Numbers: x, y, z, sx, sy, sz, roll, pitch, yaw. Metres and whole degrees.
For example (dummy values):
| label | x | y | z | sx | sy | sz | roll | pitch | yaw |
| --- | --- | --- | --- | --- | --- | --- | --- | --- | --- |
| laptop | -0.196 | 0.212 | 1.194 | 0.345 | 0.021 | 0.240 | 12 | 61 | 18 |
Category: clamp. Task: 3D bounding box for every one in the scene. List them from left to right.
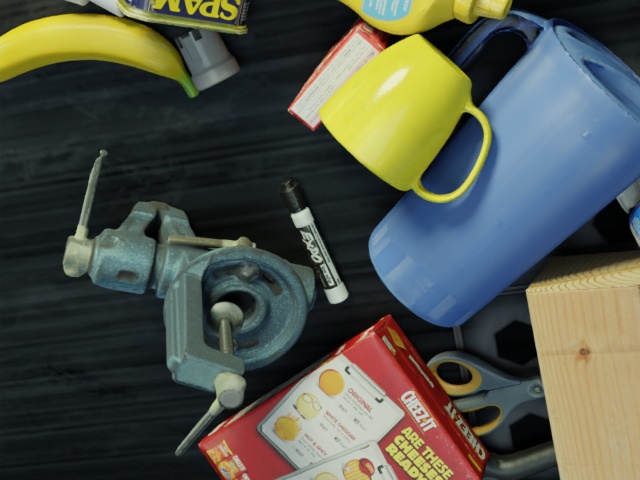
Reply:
| label | x | y | z | sx | sy | sz | roll | pitch | yaw |
| --- | --- | --- | --- | --- | --- | --- | --- | --- | --- |
| clamp | 0.167 | 0.240 | 1.011 | 0.172 | 0.039 | 0.120 | -3 | 109 | 14 |

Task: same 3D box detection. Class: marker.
| label | x | y | z | sx | sy | sz | roll | pitch | yaw |
| --- | --- | --- | --- | --- | --- | --- | --- | --- | --- |
| marker | -0.006 | 0.001 | 0.938 | 0.020 | 0.020 | 0.121 | -18 | 111 | 16 |

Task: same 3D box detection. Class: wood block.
| label | x | y | z | sx | sy | sz | roll | pitch | yaw |
| --- | --- | --- | --- | --- | --- | --- | --- | --- | --- |
| wood block | 0.236 | 0.121 | 0.858 | 0.091 | 0.090 | 0.206 | -5 | 105 | 28 |

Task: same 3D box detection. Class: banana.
| label | x | y | z | sx | sy | sz | roll | pitch | yaw |
| --- | --- | --- | --- | --- | --- | --- | --- | --- | --- |
| banana | -0.200 | -0.155 | 0.887 | 0.198 | 0.037 | 0.070 | 5 | 115 | 6 |

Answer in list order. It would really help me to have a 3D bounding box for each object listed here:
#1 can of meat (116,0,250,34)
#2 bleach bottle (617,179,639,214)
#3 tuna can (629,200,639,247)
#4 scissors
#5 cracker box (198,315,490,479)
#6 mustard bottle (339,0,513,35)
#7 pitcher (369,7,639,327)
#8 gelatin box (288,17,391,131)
| label | x | y | z | sx | sy | sz | roll | pitch | yaw |
| --- | --- | --- | --- | --- | --- | --- | --- | --- | --- |
| can of meat | -0.098 | -0.211 | 0.820 | 0.101 | 0.057 | 0.084 | 3 | 115 | -26 |
| bleach bottle | 0.337 | -0.099 | 0.814 | 0.251 | 0.068 | 0.102 | -31 | 111 | 22 |
| tuna can | 0.277 | -0.017 | 0.800 | 0.086 | 0.034 | 0.086 | -14 | 149 | -9 |
| scissors | 0.176 | 0.118 | 0.944 | 0.202 | 0.016 | 0.096 | -33 | 99 | 33 |
| cracker box | 0.021 | 0.193 | 0.980 | 0.214 | 0.072 | 0.164 | -35 | 91 | 21 |
| mustard bottle | 0.051 | -0.205 | 0.781 | 0.192 | 0.058 | 0.096 | 27 | 116 | 18 |
| pitcher | 0.143 | -0.051 | 0.837 | 0.144 | 0.149 | 0.243 | 17 | 127 | -41 |
| gelatin box | 0.017 | -0.136 | 0.841 | 0.030 | 0.073 | 0.089 | 39 | 115 | -8 |
